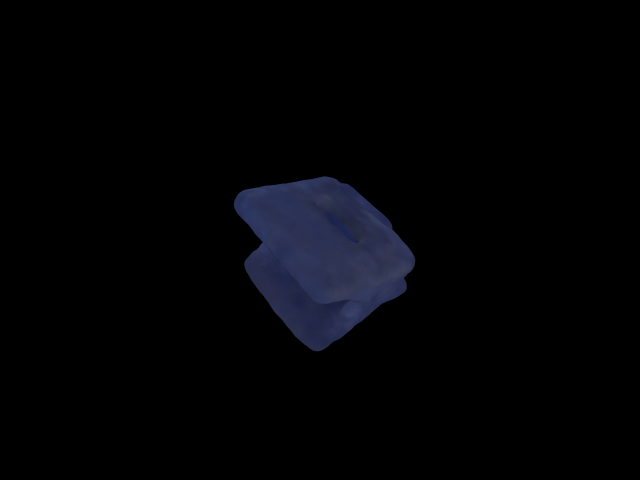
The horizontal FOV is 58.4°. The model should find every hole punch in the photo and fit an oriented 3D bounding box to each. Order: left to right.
[{"bbox_3d":[0.004,0.001,0.400,0.101,0.091,0.108,-33,61,-20],"label":"hole punch"}]
